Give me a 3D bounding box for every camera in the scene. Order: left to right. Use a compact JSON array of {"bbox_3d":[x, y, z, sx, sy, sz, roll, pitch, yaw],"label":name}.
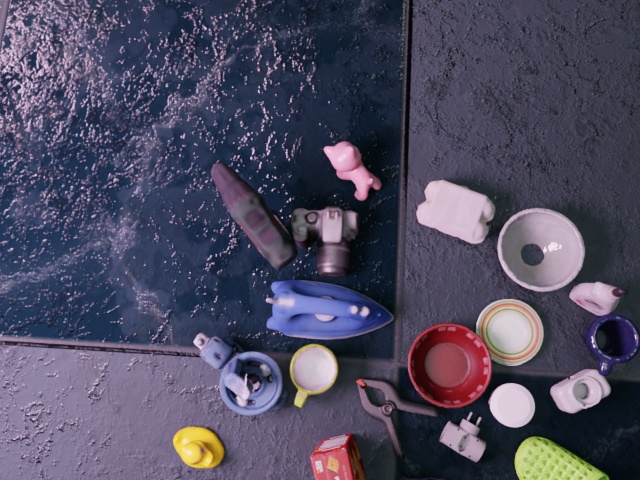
[{"bbox_3d":[0.011,0.004,1.181,0.143,0.101,0.137,0,78,6],"label":"camera"}]

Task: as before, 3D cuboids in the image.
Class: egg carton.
[{"bbox_3d":[0.281,-0.060,1.185,0.150,0.069,0.107,21,81,9],"label":"egg carton"}]

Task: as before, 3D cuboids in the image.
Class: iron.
[{"bbox_3d":[0.018,0.136,1.131,0.258,0.141,0.119,4,78,6],"label":"iron"}]

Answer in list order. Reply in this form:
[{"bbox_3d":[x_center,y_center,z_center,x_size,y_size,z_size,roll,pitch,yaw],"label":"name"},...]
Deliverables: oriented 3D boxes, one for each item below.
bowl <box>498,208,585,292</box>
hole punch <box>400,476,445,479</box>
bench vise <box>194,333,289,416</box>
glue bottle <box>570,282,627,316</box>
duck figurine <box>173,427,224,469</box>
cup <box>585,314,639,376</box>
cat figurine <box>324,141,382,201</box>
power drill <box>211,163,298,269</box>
[{"bbox_3d":[0.435,0.025,1.150,0.167,0.075,0.167,-1,78,5],"label":"bowl"},{"bbox_3d":[0.192,0.502,1.064,0.101,0.091,0.109,1,78,6],"label":"hole punch"},{"bbox_3d":[-0.167,0.259,1.083,0.207,0.220,0.121,19,80,9],"label":"bench vise"},{"bbox_3d":[0.531,0.105,1.073,0.078,0.173,0.037,29,82,11],"label":"glue bottle"},{"bbox_3d":[-0.247,0.413,1.127,0.104,0.086,0.077,26,82,10],"label":"duck figurine"},{"bbox_3d":[0.543,0.203,1.091,0.091,0.095,0.118,18,80,9],"label":"cup"},{"bbox_3d":[0.070,-0.155,1.200,0.067,0.118,0.127,-42,77,-4],"label":"cat figurine"},{"bbox_3d":[-0.124,-0.036,1.147,0.075,0.208,0.229,-38,77,-3],"label":"power drill"}]
